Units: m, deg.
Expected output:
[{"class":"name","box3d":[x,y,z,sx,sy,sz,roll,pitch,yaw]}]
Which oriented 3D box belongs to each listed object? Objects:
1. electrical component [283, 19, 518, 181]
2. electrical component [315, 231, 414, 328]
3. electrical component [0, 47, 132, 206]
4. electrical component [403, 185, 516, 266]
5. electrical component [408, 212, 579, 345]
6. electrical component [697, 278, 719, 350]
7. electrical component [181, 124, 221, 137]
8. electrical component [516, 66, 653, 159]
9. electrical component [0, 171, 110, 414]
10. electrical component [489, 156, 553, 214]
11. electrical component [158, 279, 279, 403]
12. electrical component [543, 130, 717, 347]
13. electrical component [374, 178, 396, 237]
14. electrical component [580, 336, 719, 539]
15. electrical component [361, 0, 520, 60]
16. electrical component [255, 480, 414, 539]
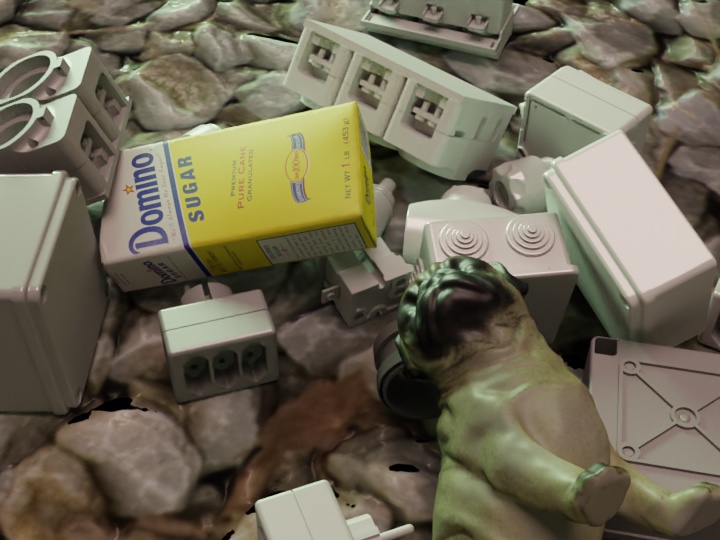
[{"class":"electrical component","box3d":[0.027,-0.128,0.815,0.150,0.061,0.089,32,19,28]},{"class":"electrical component","box3d":[0.000,0.000,0.715,0.066,0.048,0.055,-21,56,-20]},{"class":"electrical component","box3d":[-0.257,-0.076,0.726,0.186,0.060,0.105,-17,42,16]},{"class":"electrical component","box3d":[0.072,-0.032,0.749,0.077,0.043,0.079,6,45,5]},{"class":"electrical component","box3d":[0.081,0.009,0.670,0.100,0.099,0.048,-5,57,-6]},{"class":"electrical component","box3d":[0.266,0.019,0.698,0.066,0.047,0.076,21,48,19]},{"class":"electrical component","box3d":[-0.123,-0.077,0.791,0.045,0.045,0.055,34,53,29]},{"class":"electrical component","box3d":[0.166,-0.109,0.816,0.096,0.061,0.061,34,53,29]},{"class":"electrical component","box3d":[-0.198,0.014,0.652,0.056,0.108,0.108,0,45,2]},{"class":"electrical component","box3d":[0.129,-0.062,0.781,0.062,0.043,0.043,-17,47,-19]},{"class":"electrical component","box3d":[-0.092,0.034,0.676,0.066,0.047,0.076,-12,46,-13]},{"class":"electrical component","box3d":[0.165,-0.011,0.665,0.056,0.108,0.108,-27,62,0]},{"class":"electrical component","box3d":[0.008,-0.044,0.767,0.035,0.035,0.061,19,45,17]},{"class":"electrical component","box3d":[0.178,0.100,0.608,0.109,0.056,0.108,8,45,7]},{"class":"electrical component","box3d":[0.072,-0.234,0.940,0.121,0.063,0.078,16,47,15]},{"class":"electrical component","box3d":[-0.008,0.146,0.539,0.076,0.083,0.047,-15,46,-16]}]
